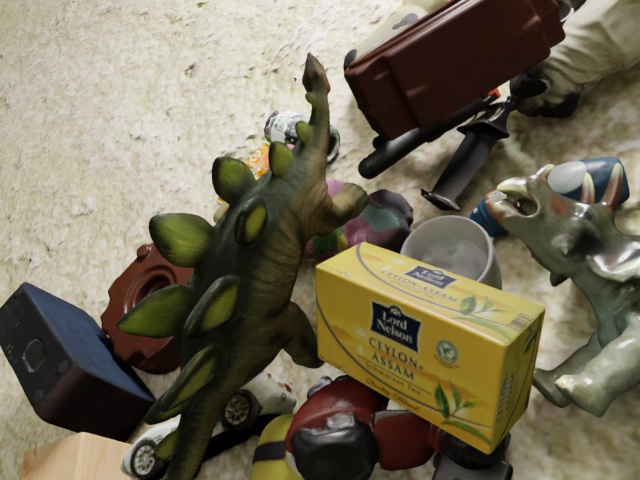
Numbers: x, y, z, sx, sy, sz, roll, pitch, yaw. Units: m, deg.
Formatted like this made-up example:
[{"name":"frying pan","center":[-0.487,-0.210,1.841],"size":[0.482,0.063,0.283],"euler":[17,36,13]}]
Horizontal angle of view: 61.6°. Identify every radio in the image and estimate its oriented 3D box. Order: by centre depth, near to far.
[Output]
[{"name":"radio","center":[-0.319,0.150,0.682],"size":[0.230,0.131,0.073],"euler":[31,78,39]}]

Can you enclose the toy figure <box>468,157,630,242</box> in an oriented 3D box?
[{"name":"toy figure","center":[0.218,-0.039,0.536],"size":[0.155,0.057,0.064],"euler":[-17,17,23]}]

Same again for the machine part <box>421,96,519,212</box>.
[{"name":"machine part","center":[0.164,-0.095,0.597],"size":[0.139,0.039,0.084],"euler":[-58,18,-4]}]

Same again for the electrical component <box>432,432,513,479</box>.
[{"name":"electrical component","center":[0.128,0.201,0.462],"size":[0.063,0.021,0.094],"euler":[14,70,36]}]

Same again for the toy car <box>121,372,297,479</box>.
[{"name":"toy car","center":[-0.118,0.203,0.570],"size":[0.202,0.073,0.056],"euler":[-30,55,11]}]

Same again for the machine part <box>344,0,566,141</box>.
[{"name":"machine part","center":[0.129,-0.196,0.568],"size":[0.201,0.087,0.201],"euler":[-31,16,8]}]

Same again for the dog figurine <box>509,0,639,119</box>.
[{"name":"dog figurine","center":[0.296,-0.227,0.581],"size":[0.191,0.121,0.172],"euler":[-20,28,36]}]

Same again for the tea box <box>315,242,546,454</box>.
[{"name":"tea box","center":[0.078,0.076,0.427],"size":[0.170,0.098,0.068],"euler":[20,33,41]}]

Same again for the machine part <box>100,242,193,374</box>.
[{"name":"machine part","center":[-0.209,0.083,0.708],"size":[0.179,0.056,0.179],"euler":[-14,57,23]}]

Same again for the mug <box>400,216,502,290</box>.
[{"name":"mug","center":[0.138,0.043,0.497],"size":[0.081,0.107,0.110],"euler":[-46,52,-3]}]

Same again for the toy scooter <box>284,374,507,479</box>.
[{"name":"toy scooter","center":[0.061,0.145,0.477],"size":[0.184,0.075,0.135],"euler":[-7,28,2]}]

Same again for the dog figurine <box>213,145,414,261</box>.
[{"name":"dog figurine","center":[-0.001,-0.002,0.609],"size":[0.191,0.108,0.219],"euler":[-43,53,-1]}]

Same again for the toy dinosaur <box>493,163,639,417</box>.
[{"name":"toy dinosaur","center":[0.294,0.095,0.377],"size":[0.192,0.131,0.405],"euler":[-48,57,-2]}]

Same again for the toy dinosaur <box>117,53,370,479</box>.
[{"name":"toy dinosaur","center":[-0.072,0.062,0.470],"size":[0.105,0.198,0.471],"euler":[16,93,33]}]

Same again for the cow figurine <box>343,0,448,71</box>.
[{"name":"cow figurine","center":[0.115,-0.272,0.720],"size":[0.195,0.085,0.127],"euler":[-39,51,10]}]

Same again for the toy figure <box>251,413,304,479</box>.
[{"name":"toy figure","center":[-0.037,0.251,0.491],"size":[0.089,0.082,0.180],"euler":[5,68,31]}]
